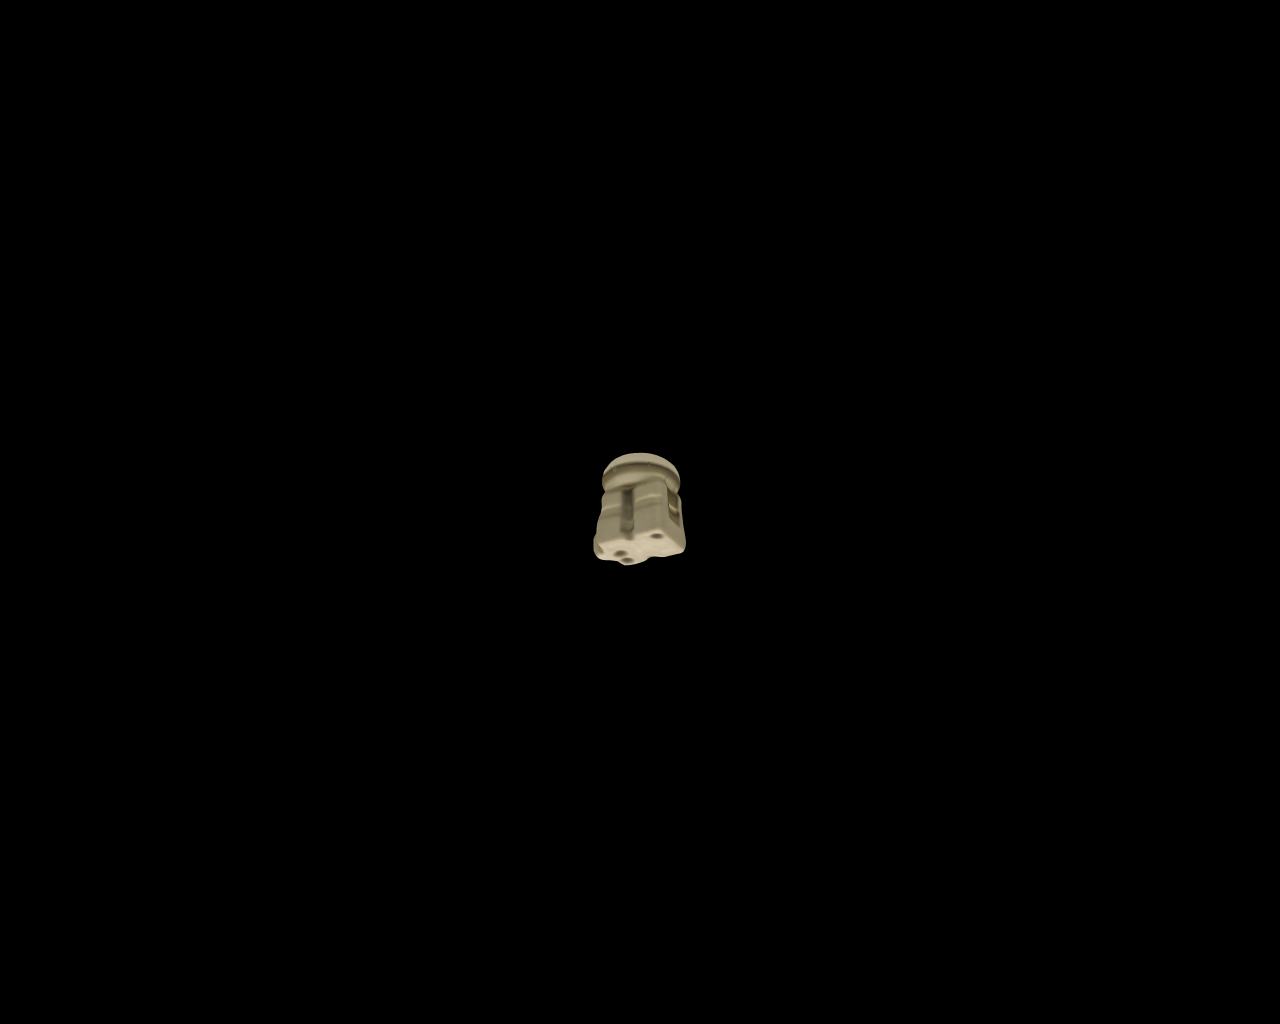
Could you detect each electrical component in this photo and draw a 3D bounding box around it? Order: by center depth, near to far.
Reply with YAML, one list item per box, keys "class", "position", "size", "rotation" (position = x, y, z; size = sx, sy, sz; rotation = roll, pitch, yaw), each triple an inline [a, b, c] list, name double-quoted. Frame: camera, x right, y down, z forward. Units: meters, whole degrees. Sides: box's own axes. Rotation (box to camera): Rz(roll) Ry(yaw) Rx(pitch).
- class: "electrical component"
  position: [0.001, -0.003, 0.650]
  size: [0.066, 0.055, 0.048]
  rotation: [-13, -32, 22]
